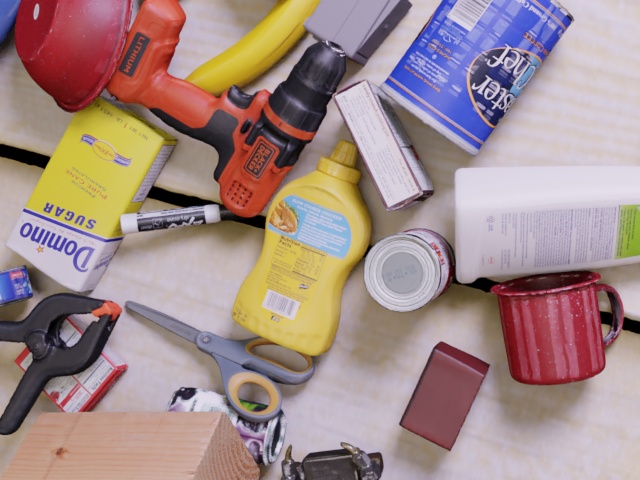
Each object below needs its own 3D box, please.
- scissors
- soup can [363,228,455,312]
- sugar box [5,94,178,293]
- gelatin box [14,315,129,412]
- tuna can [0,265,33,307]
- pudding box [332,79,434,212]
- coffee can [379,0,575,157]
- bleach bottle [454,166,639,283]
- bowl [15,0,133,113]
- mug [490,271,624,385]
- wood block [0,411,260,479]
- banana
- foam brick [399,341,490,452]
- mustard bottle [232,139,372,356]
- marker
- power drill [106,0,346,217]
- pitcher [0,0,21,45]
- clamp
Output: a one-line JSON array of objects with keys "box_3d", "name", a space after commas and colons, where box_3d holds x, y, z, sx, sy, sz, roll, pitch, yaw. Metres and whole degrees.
[{"box_3d": [-0.105, 0.114, 1.000, 0.202, 0.016, 0.096, 10, 55, 12], "name": "scissors"}, {"box_3d": [0.079, 0.025, 0.927, 0.068, 0.102, 0.068, 1, 93, 14], "name": "soup can"}, {"box_3d": [-0.222, -0.045, 1.030, 0.093, 0.048, 0.176, 32, 99, 9], "name": "sugar box"}, {"box_3d": [-0.244, 0.122, 1.052, 0.089, 0.030, 0.073, 43, 101, 9], "name": "gelatin box"}, {"box_3d": [-0.325, 0.052, 1.040, 0.086, 0.086, 0.034, -15, 90, 14], "name": "tuna can"}, {"box_3d": [0.056, -0.082, 0.934, 0.039, 0.090, 0.113, -28, 86, 13], "name": "pudding box"}, {"box_3d": [0.131, -0.157, 0.904, 0.103, 0.102, 0.140, 37, 100, 10], "name": "coffee can"}, {"box_3d": [0.240, -0.015, 0.898, 0.251, 0.068, 0.102, -1, 132, 8], "name": "bleach bottle"}, {"box_3d": [-0.234, -0.201, 0.976, 0.162, 0.055, 0.162, -18, 67, 48], "name": "bowl"}, {"box_3d": [0.208, 0.073, 0.911, 0.117, 0.093, 0.081, -11, 96, -21], "name": "mug"}, {"box_3d": [-0.173, 0.216, 0.970, 0.206, 0.090, 0.090, -4, 129, 26], "name": "wood block"}, {"box_3d": [-0.050, -0.195, 0.986, 0.198, 0.037, 0.070, -49, 52, 8], "name": "banana"}, {"box_3d": [0.112, 0.137, 0.949, 0.051, 0.053, 0.078, 25, 100, 12], "name": "foam brick"}, {"box_3d": [-0.006, 0.001, 0.970, 0.096, 0.058, 0.192, 23, 98, 19], "name": "mustard bottle"}, {"box_3d": [-0.126, -0.022, 1.004, 0.121, 0.020, 0.020, -7, 91, -2], "name": "marker"}, {"box_3d": [-0.086, -0.137, 0.947, 0.188, 0.057, 0.185, 37, 116, 7], "name": "power drill"}, {"box_3d": [-0.400, -0.184, 1.025, 0.243, 0.149, 0.145, -49, 60, 8], "name": "pitcher"}, {"box_3d": [-0.272, 0.095, 1.022, 0.171, 0.039, 0.120, -37, 87, 8], "name": "clamp"}]
